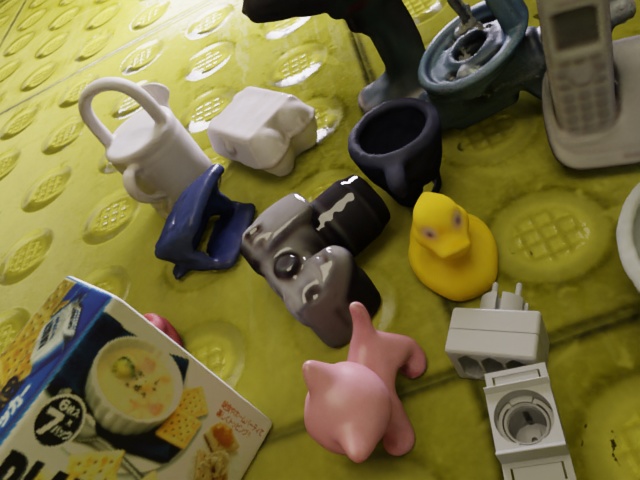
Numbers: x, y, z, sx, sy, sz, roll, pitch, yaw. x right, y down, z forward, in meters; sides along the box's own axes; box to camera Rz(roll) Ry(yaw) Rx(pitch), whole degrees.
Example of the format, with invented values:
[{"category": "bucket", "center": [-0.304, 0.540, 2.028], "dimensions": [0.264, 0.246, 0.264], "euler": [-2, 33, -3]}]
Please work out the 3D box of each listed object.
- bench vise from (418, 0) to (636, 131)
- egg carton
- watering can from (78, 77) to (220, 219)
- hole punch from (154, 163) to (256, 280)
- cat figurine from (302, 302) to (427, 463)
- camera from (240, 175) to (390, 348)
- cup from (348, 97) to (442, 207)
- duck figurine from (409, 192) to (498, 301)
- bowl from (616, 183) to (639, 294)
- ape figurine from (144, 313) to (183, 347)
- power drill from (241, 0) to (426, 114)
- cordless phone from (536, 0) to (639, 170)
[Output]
[{"category": "bench vise", "center": [0.174, -0.218, 0.547], "dimensions": [0.207, 0.220, 0.121], "euler": [-25, 44, 10]}, {"category": "egg carton", "center": [-0.077, -0.141, 0.742], "dimensions": [0.149, 0.070, 0.107], "euler": [23, 67, 42]}, {"category": "watering can", "center": [-0.221, -0.128, 0.727], "dimensions": [0.101, 0.195, 0.172], "euler": [-31, 43, 4]}, {"category": "hole punch", "center": [-0.144, -0.022, 0.663], "dimensions": [0.100, 0.091, 0.109], "euler": [-6, 50, 27]}, {"category": "cat figurine", "center": [0.028, 0.108, 0.425], "dimensions": [0.067, 0.118, 0.128], "euler": [-8, 49, 26]}, {"category": "camera", "center": [0.005, 0.002, 0.544], "dimensions": [0.137, 0.101, 0.142], "euler": [-41, 43, -7]}, {"category": "cup", "center": [0.085, -0.068, 0.561], "dimensions": [0.091, 0.095, 0.117], "euler": [-16, 46, 19]}, {"category": "duck figurine", "center": [0.107, -0.008, 0.501], "dimensions": [0.077, 0.086, 0.104], "euler": [-27, 44, 8]}, {"category": "bowl", "center": [0.291, 0.012, 0.380], "dimensions": [0.167, 0.075, 0.167], "euler": [-17, 46, 18]}, {"category": "ape figurine", "center": [-0.185, 0.105, 0.575], "dimensions": [0.075, 0.092, 0.078], "euler": [22, 66, 42]}, {"category": "power drill", "center": [0.052, -0.246, 0.654], "dimensions": [0.229, 0.209, 0.075], "euler": [-34, 43, 1]}, {"category": "cordless phone", "center": [0.252, -0.151, 0.466], "dimensions": [0.147, 0.186, 0.094], "euler": [-10, 48, 24]}]
